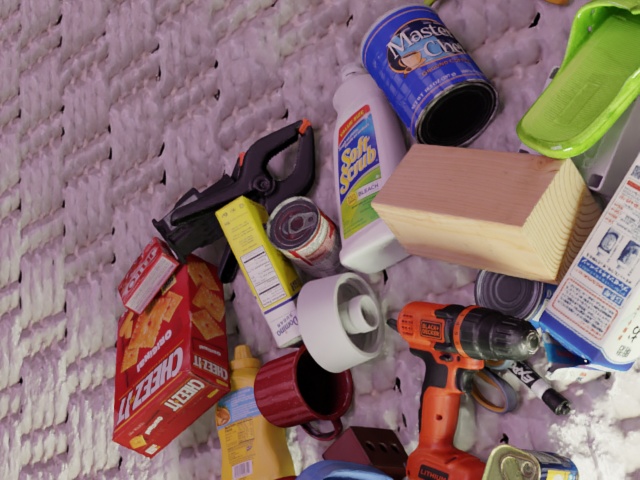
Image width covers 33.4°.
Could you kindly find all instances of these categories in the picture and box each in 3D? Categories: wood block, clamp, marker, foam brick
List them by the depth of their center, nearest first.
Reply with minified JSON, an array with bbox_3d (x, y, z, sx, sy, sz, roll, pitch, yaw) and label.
[{"bbox_3d":[0.205,0.134,1.069,0.121,0.020,0.020,44,109,41],"label":"marker"},{"bbox_3d":[0.164,-0.030,1.072,0.206,0.090,0.090,12,58,50],"label":"wood block"},{"bbox_3d":[0.052,0.238,1.146,0.051,0.078,0.053,-49,52,22],"label":"foam brick"},{"bbox_3d":[-0.079,-0.064,1.332,0.164,0.036,0.210,24,79,10],"label":"clamp"},{"bbox_3d":[-0.096,-0.025,1.386,0.120,0.039,0.171,-21,67,32],"label":"clamp"}]

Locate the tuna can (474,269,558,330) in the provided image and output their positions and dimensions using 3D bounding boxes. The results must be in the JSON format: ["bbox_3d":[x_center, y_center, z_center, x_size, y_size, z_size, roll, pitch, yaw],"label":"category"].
[{"bbox_3d":[0.200,0.051,1.087,0.086,0.033,0.086,-14,70,41],"label":"tuna can"}]

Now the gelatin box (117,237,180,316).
[{"bbox_3d":[-0.226,0.046,1.399,0.089,0.030,0.073,-54,24,4],"label":"gelatin box"}]

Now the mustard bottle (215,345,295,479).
[{"bbox_3d":[-0.084,0.220,1.292,0.096,0.058,0.191,-26,62,35],"label":"mustard bottle"}]

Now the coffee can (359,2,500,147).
[{"bbox_3d":[0.119,-0.180,1.178,0.103,0.102,0.140,-47,51,24],"label":"coffee can"}]

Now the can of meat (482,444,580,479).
[{"bbox_3d":[0.194,0.247,1.004,0.058,0.083,0.102,17,91,45],"label":"can of meat"}]

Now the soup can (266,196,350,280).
[{"bbox_3d":[-0.008,0.002,1.240,0.069,0.102,0.068,-13,60,24],"label":"soup can"}]

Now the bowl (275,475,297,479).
[{"bbox_3d":[-0.029,0.315,1.152,0.162,0.055,0.162,-4,49,4],"label":"bowl"}]

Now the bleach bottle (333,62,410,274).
[{"bbox_3d":[0.054,-0.094,1.247,0.103,0.068,0.251,-31,57,35],"label":"bleach bottle"}]

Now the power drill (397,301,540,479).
[{"bbox_3d":[0.144,0.157,1.056,0.185,0.057,0.188,6,94,58],"label":"power drill"}]

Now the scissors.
[{"bbox_3d":[0.140,0.104,1.125,0.202,0.016,0.096,42,131,42],"label":"scissors"}]

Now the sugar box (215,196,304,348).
[{"bbox_3d":[-0.056,0.039,1.240,0.048,0.093,0.176,-31,78,9],"label":"sugar box"}]

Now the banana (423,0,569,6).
[{"bbox_3d":[0.194,-0.290,1.187,0.198,0.037,0.069,6,101,45],"label":"banana"}]

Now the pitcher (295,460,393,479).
[{"bbox_3d":[0.028,0.306,1.035,0.149,0.242,0.145,-31,59,34],"label":"pitcher"}]

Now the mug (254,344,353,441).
[{"bbox_3d":[-0.016,0.180,1.230,0.082,0.093,0.117,-25,99,42],"label":"mug"}]

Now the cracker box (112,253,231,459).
[{"bbox_3d":[-0.194,0.144,1.368,0.164,0.072,0.213,-43,33,27],"label":"cracker box"}]
